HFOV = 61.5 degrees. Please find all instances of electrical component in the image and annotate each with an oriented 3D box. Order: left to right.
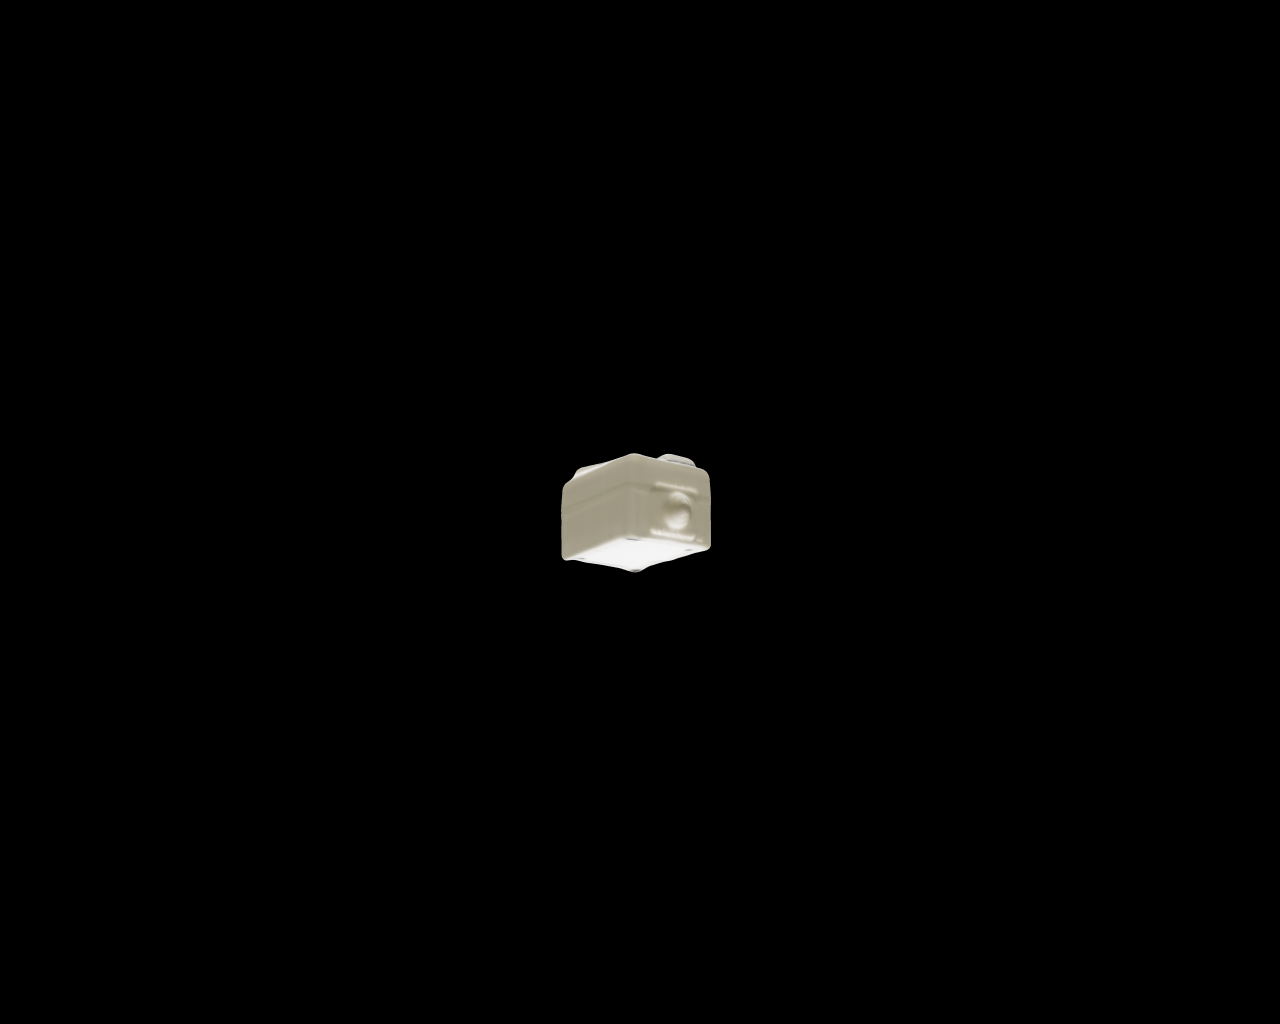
[{"bbox_3d":[0.001,-0.003,0.650,0.062,0.061,0.096,11,-19,-34],"label":"electrical component"}]
